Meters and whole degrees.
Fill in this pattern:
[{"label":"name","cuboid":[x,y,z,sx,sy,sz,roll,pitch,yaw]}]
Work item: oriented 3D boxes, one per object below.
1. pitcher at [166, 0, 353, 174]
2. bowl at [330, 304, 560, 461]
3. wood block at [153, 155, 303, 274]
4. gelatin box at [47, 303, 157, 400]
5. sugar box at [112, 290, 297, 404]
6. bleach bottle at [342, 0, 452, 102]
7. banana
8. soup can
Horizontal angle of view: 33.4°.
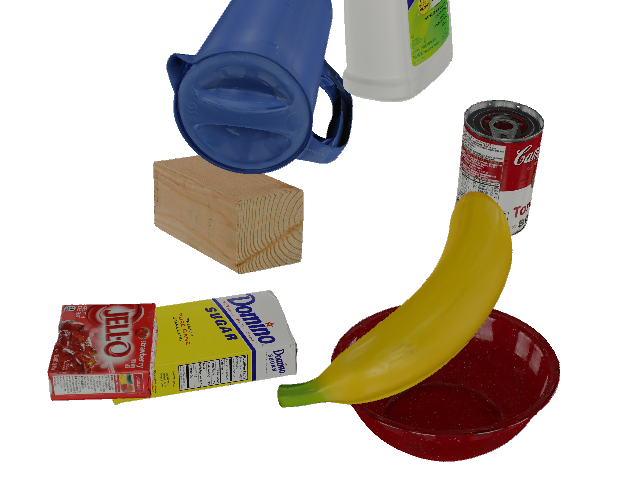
[{"label":"pitcher","cuboid":[-0.047,-0.179,1.082,0.145,0.149,0.242,-8,35,17]},{"label":"bowl","cuboid":[0.088,0.108,0.768,0.162,0.055,0.162,-2,29,1]},{"label":"wood block","cuboid":[-0.115,-0.037,1.289,0.090,0.090,0.206,-11,22,-34]},{"label":"gelatin box","cuboid":[-0.161,0.081,0.803,0.073,0.030,0.089,-1,31,-4]},{"label":"sugar box","cuboid":[-0.118,0.099,1.014,0.176,0.048,0.093,-10,35,-13]},{"label":"bleach bottle","cuboid":[0.051,-0.238,0.796,0.068,0.251,0.102,14,39,30]},{"label":"banana","cuboid":[0.059,0.027,0.561,0.070,0.037,0.197,17,41,33]},{"label":"soup can","cuboid":[0.154,-0.061,0.932,0.068,0.102,0.068,1,36,-1]}]
